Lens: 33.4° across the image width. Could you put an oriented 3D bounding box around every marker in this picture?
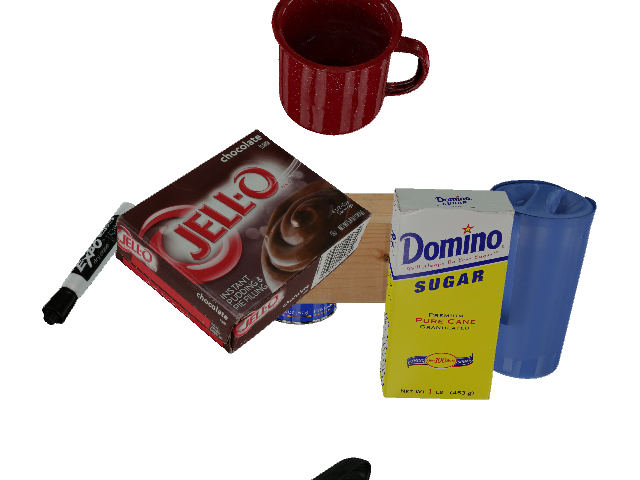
[{"bbox_3d":[-0.176,0.018,0.824,0.020,0.020,0.121,0,44,35],"label":"marker"}]

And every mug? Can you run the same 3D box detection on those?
[{"bbox_3d":[0.022,-0.132,0.791,0.117,0.093,0.081,3,-33,-1],"label":"mug"}]

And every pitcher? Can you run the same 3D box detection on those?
[{"bbox_3d":[0.262,0.054,1.373,0.149,0.243,0.145,5,23,3],"label":"pitcher"}]

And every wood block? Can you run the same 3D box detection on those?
[{"bbox_3d":[0.007,0.007,1.067,0.206,0.091,0.090,0,20,-6],"label":"wood block"}]

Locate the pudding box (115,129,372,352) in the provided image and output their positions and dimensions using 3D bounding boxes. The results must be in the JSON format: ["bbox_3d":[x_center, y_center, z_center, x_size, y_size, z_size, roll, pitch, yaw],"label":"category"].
[{"bbox_3d":[-0.042,-0.003,0.586,0.090,0.039,0.113,38,49,19],"label":"pudding box"}]

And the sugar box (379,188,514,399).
[{"bbox_3d":[0.101,0.046,0.873,0.093,0.176,0.048,1,28,-2],"label":"sugar box"}]

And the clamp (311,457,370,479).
[{"bbox_3d":[-0.051,0.194,0.635,0.210,0.036,0.164,-4,28,1],"label":"clamp"}]

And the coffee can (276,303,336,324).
[{"bbox_3d":[-0.028,0.024,1.391,0.103,0.140,0.103,1,26,-1],"label":"coffee can"}]
